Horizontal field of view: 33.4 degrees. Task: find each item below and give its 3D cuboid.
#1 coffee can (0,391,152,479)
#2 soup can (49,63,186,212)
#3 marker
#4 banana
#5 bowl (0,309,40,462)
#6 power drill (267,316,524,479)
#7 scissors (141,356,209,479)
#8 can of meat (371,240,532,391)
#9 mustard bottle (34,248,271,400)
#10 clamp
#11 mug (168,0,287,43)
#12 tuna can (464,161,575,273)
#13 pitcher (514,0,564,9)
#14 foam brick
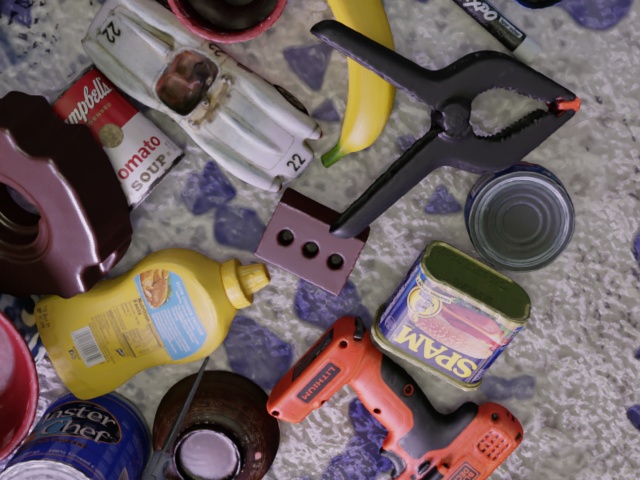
[{"bbox_3d":[-0.204,0.196,0.883,0.103,0.140,0.103,1,-75,4],"label":"coffee can"},{"bbox_3d":[-0.165,-0.079,0.843,0.102,0.068,0.068,44,-82,-8],"label":"soup can"},{"bbox_3d":[0.119,-0.180,0.817,0.121,0.020,0.020,39,-81,-6],"label":"marker"},{"bbox_3d":[0.022,-0.153,0.823,0.069,0.037,0.198,-7,-76,3],"label":"banana"},{"bbox_3d":[-0.292,0.102,0.839,0.162,0.055,0.162,1,-75,4],"label":"bowl"},{"bbox_3d":[0.048,0.170,0.900,0.187,0.057,0.184,40,-79,-9],"label":"power drill"},{"bbox_3d":[-0.133,0.180,0.825,0.016,0.096,0.201,17,-100,13],"label":"scissors"},{"bbox_3d":[0.106,0.059,0.850,0.102,0.057,0.084,29,-53,-3],"label":"can of meat"},{"bbox_3d":[-0.131,0.059,0.882,0.192,0.058,0.096,-20,-77,10],"label":"mustard bottle"},{"bbox_3d":[0.094,-0.083,0.813,0.209,0.036,0.164,-1,-75,-11],"label":"clamp"},{"bbox_3d":[-0.075,-0.196,0.796,0.117,0.081,0.093,-7,-76,6],"label":"mug"},{"bbox_3d":[0.159,-0.018,0.850,0.086,0.033,0.086,1,-75,4],"label":"tuna can"},{"bbox_3d":[0.198,-0.279,0.737,0.243,0.149,0.145,-30,-96,8],"label":"pitcher"},{"bbox_3d":[-0.006,0.001,0.859,0.078,0.051,0.053,25,-74,-3],"label":"foam brick"}]
